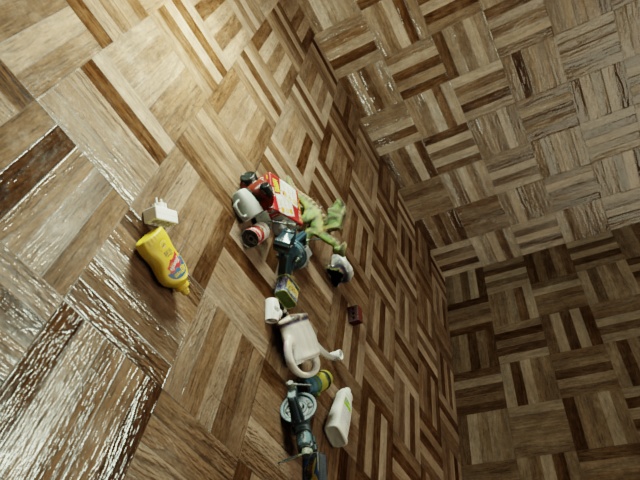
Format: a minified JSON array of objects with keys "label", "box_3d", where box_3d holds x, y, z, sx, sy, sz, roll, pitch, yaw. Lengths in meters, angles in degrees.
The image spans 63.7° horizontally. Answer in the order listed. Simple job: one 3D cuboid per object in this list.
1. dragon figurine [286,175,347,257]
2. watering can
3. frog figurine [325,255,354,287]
[{"label":"dragon figurine","box_3d":[0.007,-0.110,2.181,0.123,0.241,0.409,-26,98,-62]},{"label":"watering can","box_3d":[-0.049,0.366,1.831,0.347,0.103,0.226,7,61,-67]},{"label":"frog figurine","box_3d":[0.102,0.120,2.354,0.137,0.121,0.162,48,38,-5]}]
